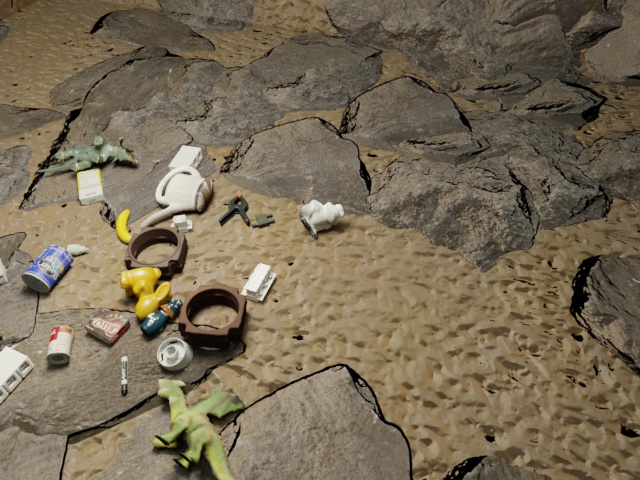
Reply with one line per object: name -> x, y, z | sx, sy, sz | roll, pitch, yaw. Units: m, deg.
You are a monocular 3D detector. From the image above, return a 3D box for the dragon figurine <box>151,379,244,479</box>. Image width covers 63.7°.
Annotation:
dragon figurine -> -0.310, 0.513, 1.429 | 0.412, 0.119, 0.247 | 24, 43, 20

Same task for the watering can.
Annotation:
watering can -> -0.564, -0.163, 2.076 | 0.224, 0.356, 0.101 | 10, -35, 10

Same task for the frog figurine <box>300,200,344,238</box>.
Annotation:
frog figurine -> 0.006, -0.100, 1.981 | 0.160, 0.135, 0.124 | -37, 25, -8
